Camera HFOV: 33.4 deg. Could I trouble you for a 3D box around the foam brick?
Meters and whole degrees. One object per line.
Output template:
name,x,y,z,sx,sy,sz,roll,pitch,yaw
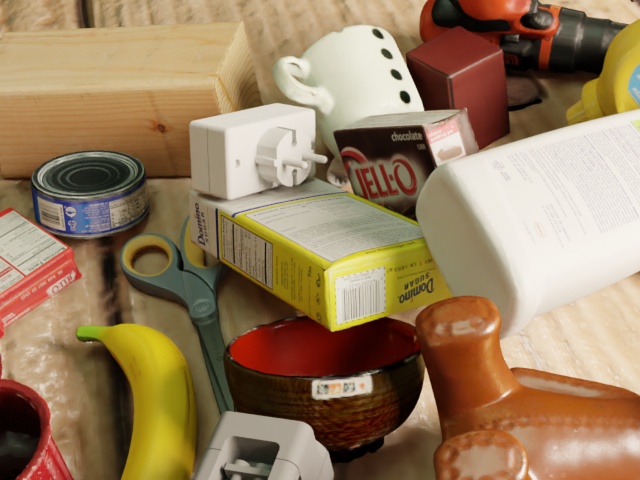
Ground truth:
foam brick,0.103,-0.109,0.793,0.051,0.078,0.053,-31,44,-18

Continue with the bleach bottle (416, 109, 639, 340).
bleach bottle,0.186,-0.026,0.626,0.250,0.068,0.102,-16,67,-23

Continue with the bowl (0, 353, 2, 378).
bowl,-0.293,0.087,0.689,0.162,0.055,0.162,-7,42,6

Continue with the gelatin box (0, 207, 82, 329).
gelatin box,-0.226,0.020,0.767,0.073,0.030,0.089,-37,46,-28

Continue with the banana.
banana,-0.104,0.112,0.631,0.070,0.037,0.198,-28,39,8

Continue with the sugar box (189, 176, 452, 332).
sugar box,-0.004,0.001,0.680,0.093,0.048,0.176,-12,21,-30

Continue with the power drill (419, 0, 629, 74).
power drill,0.154,-0.175,0.787,0.184,0.187,0.057,11,80,16

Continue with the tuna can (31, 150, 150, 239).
tuna can,-0.171,-0.036,0.797,0.086,0.034,0.086,0,29,0

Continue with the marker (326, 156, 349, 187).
marker,0.030,-0.086,0.830,0.020,0.020,0.121,4,43,18

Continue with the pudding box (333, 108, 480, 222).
pudding box,0.061,-0.035,0.681,0.039,0.090,0.114,-28,15,-26

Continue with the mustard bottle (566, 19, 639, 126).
mustard bottle,0.245,-0.112,0.692,0.192,0.096,0.058,-24,43,41

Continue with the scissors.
scissors,-0.096,0.047,0.714,0.096,0.016,0.201,-8,41,8

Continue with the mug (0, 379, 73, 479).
mug,-0.190,0.142,0.581,0.117,0.081,0.093,-25,43,-15

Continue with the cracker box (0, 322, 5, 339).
cracker box,-0.324,0.050,0.642,0.214,0.072,0.164,21,51,34

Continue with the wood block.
wood block,-0.161,-0.110,0.851,0.206,0.091,0.090,1,43,14
